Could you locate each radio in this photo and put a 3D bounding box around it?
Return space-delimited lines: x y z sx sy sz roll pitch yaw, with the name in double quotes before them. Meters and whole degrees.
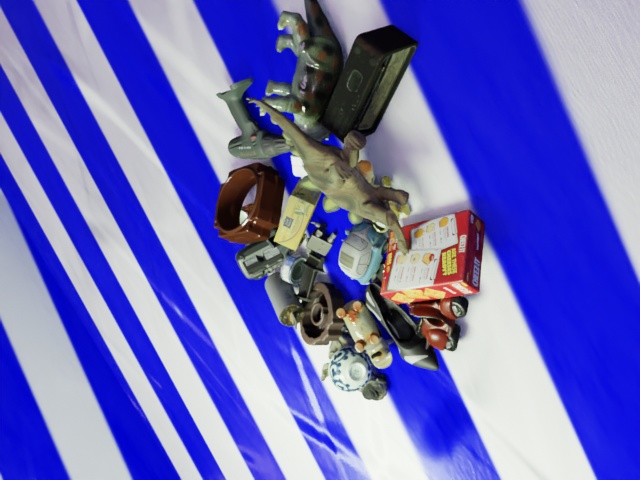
"radio" 0.096 -0.312 1.098 0.073 0.131 0.229 42 135 18

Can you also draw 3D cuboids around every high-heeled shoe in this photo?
"high-heeled shoe" 0.201 0.204 1.315 0.249 0.086 0.145 37 153 44

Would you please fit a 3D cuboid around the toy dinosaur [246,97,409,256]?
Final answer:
"toy dinosaur" 0.029 -0.141 1.129 0.471 0.105 0.198 49 154 -11

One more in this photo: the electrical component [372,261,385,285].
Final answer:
"electrical component" 0.161 0.082 1.345 0.094 0.021 0.063 -17 100 46

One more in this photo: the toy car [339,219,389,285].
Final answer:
"toy car" 0.092 0.033 1.305 0.109 0.103 0.161 34 118 33

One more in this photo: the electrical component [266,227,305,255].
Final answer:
"electrical component" -0.102 0.000 1.465 0.075 0.119 0.047 46 135 9

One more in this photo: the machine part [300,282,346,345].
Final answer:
"machine part" 0.005 0.203 1.480 0.179 0.056 0.179 -16 70 54

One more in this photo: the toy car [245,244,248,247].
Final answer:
"toy car" -0.189 0.021 1.589 0.056 0.073 0.201 46 136 18

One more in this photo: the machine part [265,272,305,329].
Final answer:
"machine part" -0.103 0.166 1.536 0.243 0.079 0.079 -123 28 -56

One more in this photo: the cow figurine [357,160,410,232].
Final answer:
"cow figurine" 0.124 -0.101 1.245 0.167 0.068 0.098 56 143 3

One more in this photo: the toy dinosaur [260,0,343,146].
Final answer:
"toy dinosaur" -0.017 -0.368 1.181 0.192 0.131 0.404 14 117 -8

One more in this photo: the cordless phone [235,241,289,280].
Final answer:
"cordless phone" -0.155 0.068 1.567 0.089 0.147 0.184 62 177 20

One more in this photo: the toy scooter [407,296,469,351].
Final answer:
"toy scooter" 0.263 0.183 1.242 0.135 0.075 0.183 11 135 13

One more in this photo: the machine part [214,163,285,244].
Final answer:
"machine part" -0.194 -0.097 1.444 0.201 0.087 0.201 -8 67 44

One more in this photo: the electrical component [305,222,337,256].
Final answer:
"electrical component" -0.003 -0.003 1.432 0.078 0.045 0.102 21 134 -3

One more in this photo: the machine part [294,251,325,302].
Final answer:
"machine part" -0.027 0.102 1.471 0.084 0.039 0.138 29 103 50

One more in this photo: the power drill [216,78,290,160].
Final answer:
"power drill" -0.172 -0.308 1.391 0.232 0.086 0.207 -7 116 46

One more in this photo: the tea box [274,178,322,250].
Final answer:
"tea box" -0.055 -0.068 1.389 0.068 0.098 0.169 25 133 -1

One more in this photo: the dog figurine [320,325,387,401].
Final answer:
"dog figurine" 0.112 0.347 1.508 0.191 0.121 0.172 17 105 2

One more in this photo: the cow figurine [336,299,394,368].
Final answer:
"cow figurine" 0.124 0.244 1.395 0.085 0.127 0.195 -31 85 14
